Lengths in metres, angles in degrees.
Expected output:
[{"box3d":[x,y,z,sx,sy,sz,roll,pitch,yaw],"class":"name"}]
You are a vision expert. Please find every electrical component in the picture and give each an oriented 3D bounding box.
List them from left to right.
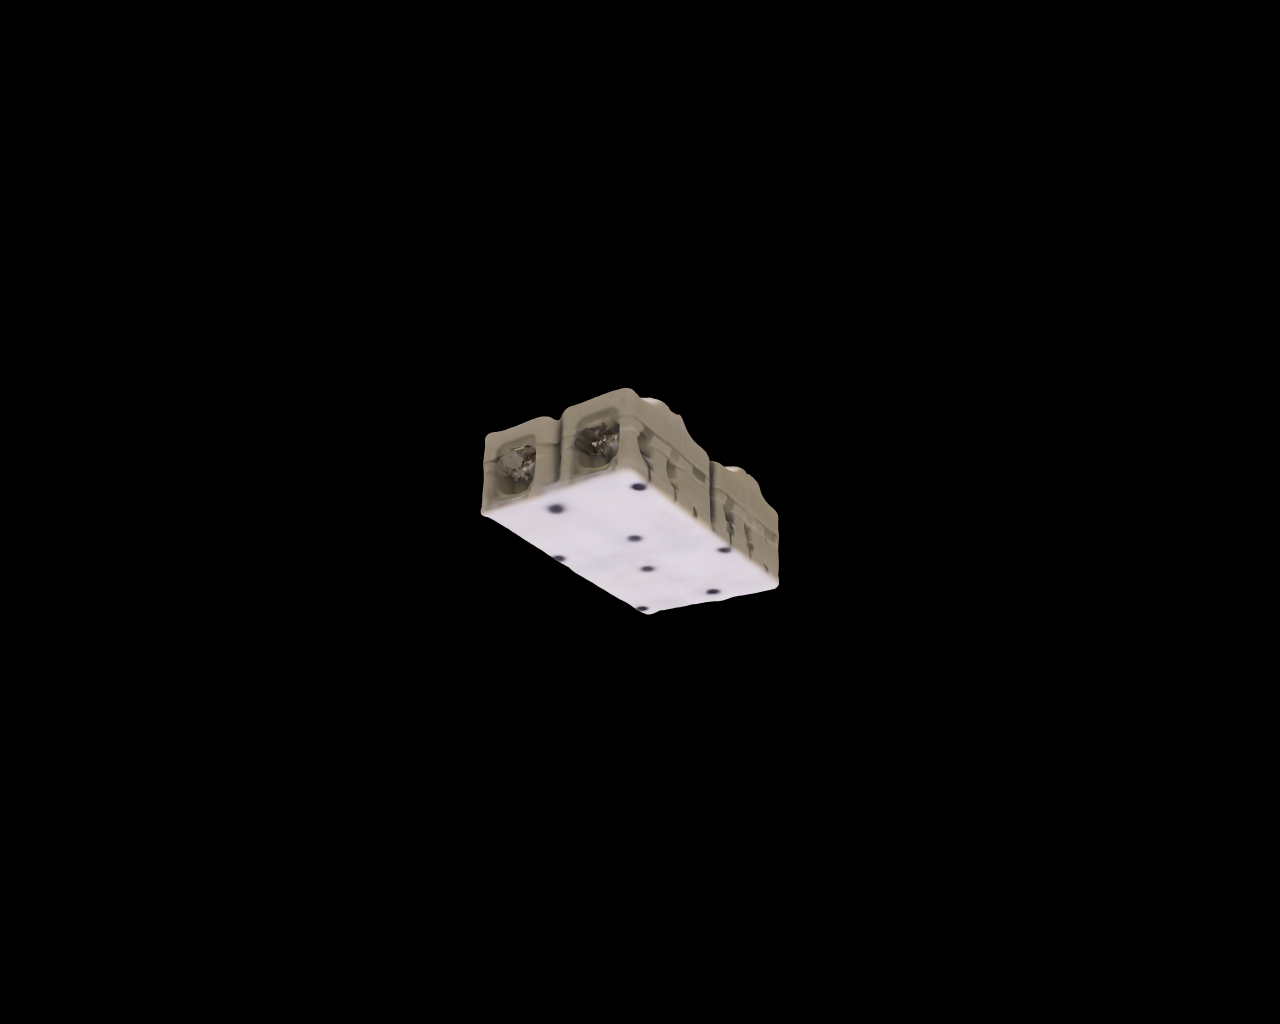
[{"box3d":[0.001,-0.003,0.650,0.105,0.060,0.186,-16,-30,28],"class":"electrical component"}]
